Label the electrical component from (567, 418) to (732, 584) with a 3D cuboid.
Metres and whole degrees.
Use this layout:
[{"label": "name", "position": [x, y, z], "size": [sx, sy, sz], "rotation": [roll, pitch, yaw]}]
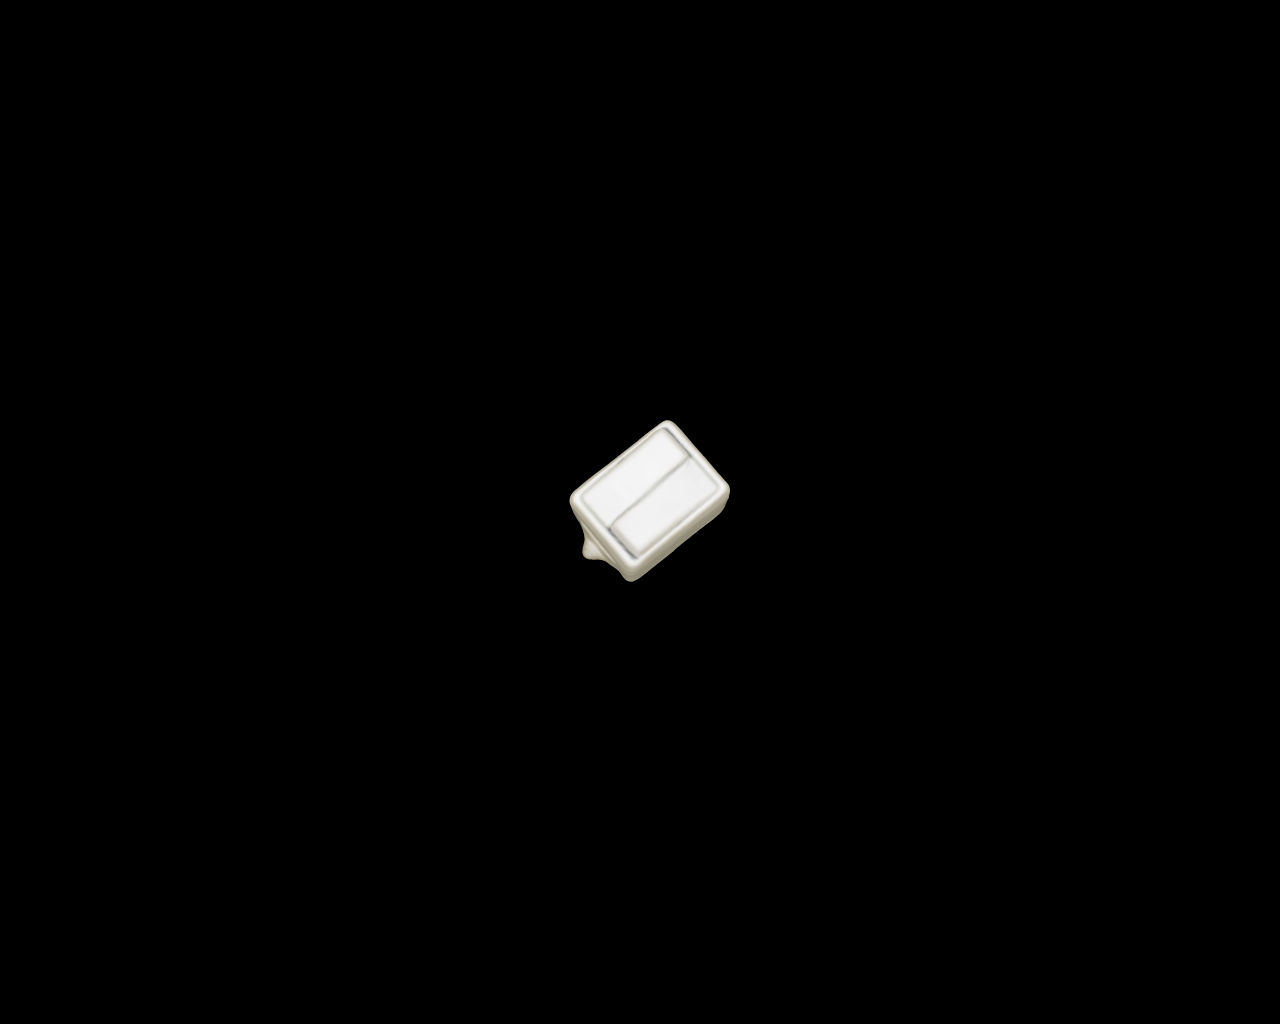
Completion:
[{"label": "electrical component", "position": [0.001, -0.003, 0.650], "size": [0.096, 0.062, 0.061], "rotation": [-38, -9, -7]}]
